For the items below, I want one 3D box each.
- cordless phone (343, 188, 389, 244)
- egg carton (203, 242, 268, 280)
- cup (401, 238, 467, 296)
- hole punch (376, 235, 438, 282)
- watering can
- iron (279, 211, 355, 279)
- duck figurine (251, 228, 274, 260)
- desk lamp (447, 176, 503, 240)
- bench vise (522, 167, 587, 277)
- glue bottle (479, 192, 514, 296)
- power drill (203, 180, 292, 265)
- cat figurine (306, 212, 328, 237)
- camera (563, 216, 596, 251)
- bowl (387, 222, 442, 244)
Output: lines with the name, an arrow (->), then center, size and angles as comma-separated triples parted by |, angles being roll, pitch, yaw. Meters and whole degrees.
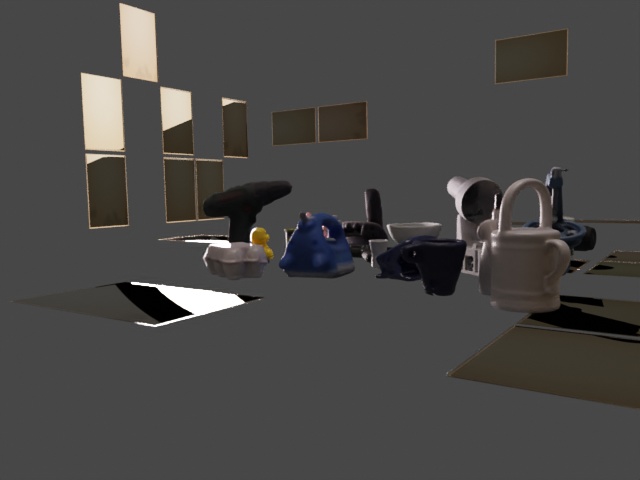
cordless phone -> 0.134, -0.066, 1.763 | 0.147, 0.185, 0.094 | 3, 6, 36
egg carton -> -0.182, 0.044, 1.241 | 0.107, 0.069, 0.149 | -4, 6, -33
cup -> 0.190, 0.048, 0.966 | 0.118, 0.095, 0.091 | -3, 6, -23
hole punch -> 0.172, 0.034, 1.147 | 0.109, 0.091, 0.100 | -6, 7, -42
watering can -> 0.303, 0.005, 0.865 | 0.101, 0.194, 0.172 | -6, 7, -44
iron -> 0.011, 0.004, 1.237 | 0.118, 0.141, 0.259 | 1, 5, 24
duck figurine -> -0.165, 0.011, 1.523 | 0.077, 0.086, 0.105 | 1, 6, 26
desk lamp -> 0.398, -0.067, 1.550 | 0.118, 0.213, 0.203 | -2, 5, -12
bench vise -> 0.475, -0.041, 1.204 | 0.121, 0.220, 0.207 | -1, 5, -3
glue bottle -> 0.304, 0.006, 0.973 | 0.078, 0.173, 0.037 | -5, 7, -39
power drill -> -0.177, -0.042, 1.430 | 0.229, 0.208, 0.076 | 0, 5, 12
cat figurine -> -0.016, -0.026, 1.725 | 0.067, 0.118, 0.128 | 3, 6, 38
camera -> 0.661, -0.015, 1.545 | 0.136, 0.101, 0.144 | 3, 7, 42
bowl -> 0.289, -0.012, 1.753 | 0.167, 0.075, 0.167 | -1, 5, 0
